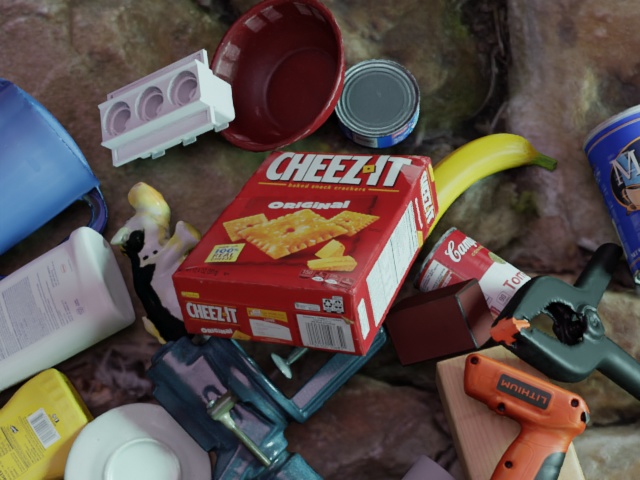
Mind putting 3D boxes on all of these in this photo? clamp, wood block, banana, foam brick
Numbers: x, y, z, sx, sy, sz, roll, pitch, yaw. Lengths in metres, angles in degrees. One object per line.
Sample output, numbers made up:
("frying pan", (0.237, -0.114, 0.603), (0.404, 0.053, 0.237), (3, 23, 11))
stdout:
("clamp", (0.228, 0.084, 0.914), (0.209, 0.036, 0.164), (-5, 68, -43))
("wood block", (0.171, 0.199, 0.908), (0.091, 0.090, 0.206), (-15, 70, 1))
("banana", (0.133, -0.047, 1.026), (0.197, 0.037, 0.070), (-34, 71, -7))
("foam brick", (0.105, 0.073, 0.935), (0.078, 0.052, 0.051), (-19, 96, 33))

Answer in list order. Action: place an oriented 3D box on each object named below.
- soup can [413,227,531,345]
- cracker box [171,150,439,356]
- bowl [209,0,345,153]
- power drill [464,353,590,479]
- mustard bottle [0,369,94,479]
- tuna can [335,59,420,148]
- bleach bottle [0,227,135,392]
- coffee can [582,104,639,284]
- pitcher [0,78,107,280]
("soup can", (0.145, 0.044, 0.975), (0.102, 0.068, 0.068), (35, 77, 16))
("cracker box", (-0.006, 0.001, 0.931), (0.164, 0.072, 0.213), (5, 36, 23))
("bowl", (-0.033, -0.157, 1.053), (0.162, 0.055, 0.162), (-9, 73, 31))
("power drill", (0.117, 0.189, 0.841), (0.184, 0.057, 0.187), (21, 81, 14))
("mustard bottle", (-0.295, 0.207, 0.966), (0.191, 0.058, 0.096), (-34, 78, -7))
("tuna can", (0.057, -0.135, 1.066), (0.086, 0.034, 0.086), (-2, 70, 5))
("bleach bottle", (-0.302, 0.088, 0.996), (0.251, 0.068, 0.102), (-27, 68, 7))
("coffee can", (0.311, -0.043, 0.972), (0.103, 0.103, 0.140), (-15, 70, 0))
("pitcher", (-0.334, -0.024, 1.023), (0.243, 0.145, 0.149), (-41, 57, -5))
